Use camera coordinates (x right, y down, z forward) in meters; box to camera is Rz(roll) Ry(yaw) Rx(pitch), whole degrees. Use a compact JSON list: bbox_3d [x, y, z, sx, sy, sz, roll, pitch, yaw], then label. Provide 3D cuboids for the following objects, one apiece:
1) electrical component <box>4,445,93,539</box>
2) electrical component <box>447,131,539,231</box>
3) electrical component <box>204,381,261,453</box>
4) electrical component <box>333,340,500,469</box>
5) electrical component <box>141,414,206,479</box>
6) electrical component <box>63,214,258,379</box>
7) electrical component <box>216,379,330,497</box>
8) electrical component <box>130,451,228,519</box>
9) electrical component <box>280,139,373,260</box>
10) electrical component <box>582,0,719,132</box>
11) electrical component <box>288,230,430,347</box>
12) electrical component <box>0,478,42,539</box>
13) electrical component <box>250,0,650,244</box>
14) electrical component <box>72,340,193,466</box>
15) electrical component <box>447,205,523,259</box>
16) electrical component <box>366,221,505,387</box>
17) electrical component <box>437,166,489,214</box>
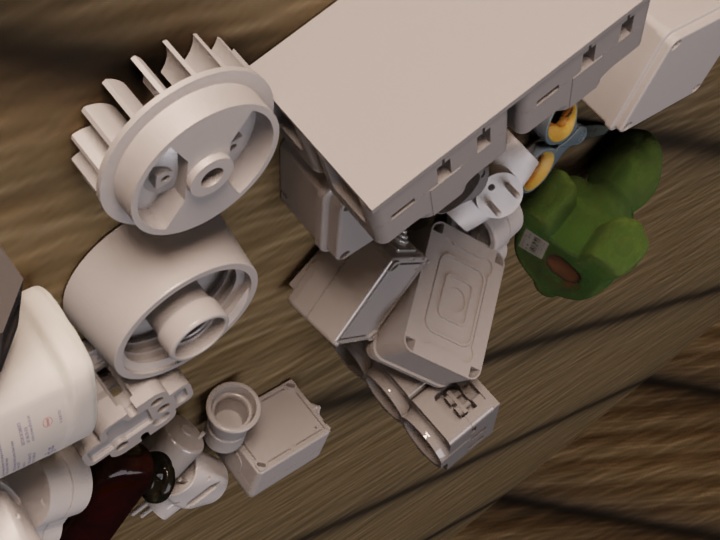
[{"bbox_3d":[-0.244,0.174,0.722,0.138,0.052,0.074,-51,158,25],"label":"electrical component"},{"bbox_3d":[0.100,-0.064,0.817,0.077,0.079,0.043,-44,118,9],"label":"electrical component"},{"bbox_3d":[-0.108,0.124,0.881,0.044,0.044,0.065,-30,162,-28],"label":"electrical component"},{"bbox_3d":[0.044,0.091,0.922,0.062,0.150,0.089,-37,160,-13],"label":"electrical component"},{"bbox_3d":[-0.157,0.148,0.842,0.078,0.040,0.040,-47,159,17],"label":"electrical component"},{"bbox_3d":[-0.110,0.018,0.627,0.108,0.060,0.108,-35,159,-15],"label":"electrical component"},{"bbox_3d":[-0.075,0.148,0.958,0.096,0.061,0.061,-27,156,-32],"label":"electrical component"},{"bbox_3d":[-0.159,0.183,0.908,0.079,0.043,0.077,-37,159,-1],"label":"electrical component"},{"bbox_3d":[0.011,-0.067,0.671,0.113,0.057,0.078,-33,159,-19],"label":"electrical component"},{"bbox_3d":[0.238,-0.177,0.848,0.109,0.056,0.108,-29,157,-29],"label":"electrical component"},{"bbox_3d":[0.000,0.000,0.794,0.096,0.061,0.062,-55,158,18],"label":"electrical component"},{"bbox_3d":[-0.233,0.144,0.644,0.043,0.077,0.079,-36,159,-14],"label":"electrical component"},{"bbox_3d":[0.050,-0.112,0.575,0.186,0.105,0.060,-38,160,-7],"label":"electrical component"},{"bbox_3d":[-0.154,0.075,0.672,0.078,0.057,0.058,-35,159,-16],"label":"electrical component"},{"bbox_3d":[0.105,-0.026,0.931,0.074,0.052,0.138,-40,163,-33],"label":"electrical component"},{"bbox_3d":[0.059,0.028,0.850,0.057,0.078,0.113,-20,-130,56],"label":"electrical component"},{"bbox_3d":[0.067,-0.082,0.757,0.079,0.044,0.077,-50,158,24],"label":"electrical component"}]
